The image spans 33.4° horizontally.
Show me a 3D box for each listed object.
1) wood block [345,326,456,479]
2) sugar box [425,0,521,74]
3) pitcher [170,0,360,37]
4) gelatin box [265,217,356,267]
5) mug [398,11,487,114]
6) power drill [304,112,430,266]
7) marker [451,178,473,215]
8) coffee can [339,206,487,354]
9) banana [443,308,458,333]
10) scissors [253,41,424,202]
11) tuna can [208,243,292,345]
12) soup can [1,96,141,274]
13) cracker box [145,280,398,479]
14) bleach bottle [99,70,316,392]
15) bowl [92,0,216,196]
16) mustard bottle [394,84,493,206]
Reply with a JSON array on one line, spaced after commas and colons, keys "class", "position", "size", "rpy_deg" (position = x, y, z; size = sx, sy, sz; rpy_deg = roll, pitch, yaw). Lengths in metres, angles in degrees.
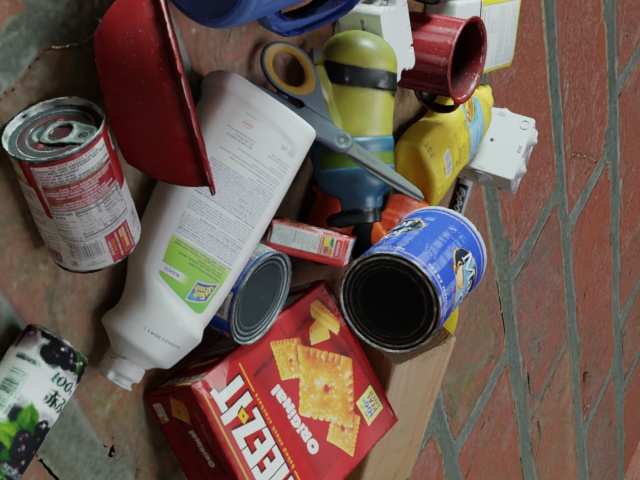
[{"class": "wood block", "position": [0.062, 0.169, 1.141], "size": [0.090, 0.091, 0.206], "rpy_deg": [-18, 135, -36]}, {"class": "sugar box", "position": [0.175, -0.239, 1.243], "size": [0.175, 0.048, 0.093], "rpy_deg": [-22, 122, -51]}, {"class": "pitcher", "position": [-0.016, -0.239, 0.826], "size": [0.242, 0.145, 0.149], "rpy_deg": [-37, 104, -43]}, {"class": "gelatin box", "position": [-0.006, 0.001, 0.985], "size": [0.089, 0.073, 0.030], "rpy_deg": [-17, 121, -83]}, {"class": "mug", "position": [0.122, -0.187, 1.135], "size": [0.093, 0.082, 0.117], "rpy_deg": [-50, 144, -36]}, {"class": "power drill", "position": [0.055, -0.042, 1.121], "size": [0.187, 0.057, 0.184], "rpy_deg": [36, 77, -57]}, {"class": "marker", "position": [0.182, -0.053, 1.377], "size": [0.020, 0.020, 0.121], "rpy_deg": [20, 87, -61]}, {"class": "coffee can", "position": [0.093, 0.036, 1.043], "size": [0.140, 0.103, 0.103], "rpy_deg": [-37, 135, -57]}, {"class": "banana", "position": [0.146, 0.074, 1.366], "size": [0.069, 0.037, 0.197], "rpy_deg": [-48, 145, -7]}, {"class": "scissors", "position": [0.015, -0.107, 0.935], "size": [0.201, 0.016, 0.096], "rpy_deg": [17, 77, -23]}, {"class": "tuna can", "position": [-0.062, 0.044, 0.909], "size": [0.086, 0.034, 0.086], "rpy_deg": [-44, 147, -39]}, {"class": "soup can", "position": [-0.165, -0.035, 0.720], "size": [0.068, 0.069, 0.102], "rpy_deg": [-51, 144, -36]}, {"class": "cracker box", "position": [-0.035, 0.154, 0.973], "size": [0.213, 0.072, 0.164], "rpy_deg": [-36, 103, -49]}, {"class": "bleach bottle", "position": [-0.104, -0.002, 0.839], "size": [0.102, 0.068, 0.251], "rpy_deg": [33, 80, -22]}, {"class": "bowl", "position": [-0.117, -0.103, 0.733], "size": [0.162, 0.055, 0.162], "rpy_deg": [166, -90, -87]}, {"class": "mustard bottle", "position": [0.153, -0.126, 1.246], "size": [0.191, 0.058, 0.096], "rpy_deg": [-49, 138, -37]}]
